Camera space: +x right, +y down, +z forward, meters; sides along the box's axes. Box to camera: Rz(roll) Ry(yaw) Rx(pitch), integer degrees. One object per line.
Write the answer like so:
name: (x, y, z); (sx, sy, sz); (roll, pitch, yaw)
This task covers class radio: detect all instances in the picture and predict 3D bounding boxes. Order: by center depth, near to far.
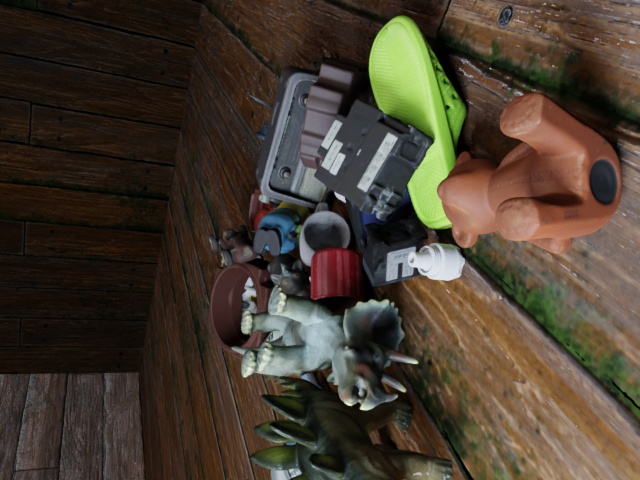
radio: (-0.025, -0.178, 0.935); (0.073, 0.131, 0.229); (-121, 44, -62)

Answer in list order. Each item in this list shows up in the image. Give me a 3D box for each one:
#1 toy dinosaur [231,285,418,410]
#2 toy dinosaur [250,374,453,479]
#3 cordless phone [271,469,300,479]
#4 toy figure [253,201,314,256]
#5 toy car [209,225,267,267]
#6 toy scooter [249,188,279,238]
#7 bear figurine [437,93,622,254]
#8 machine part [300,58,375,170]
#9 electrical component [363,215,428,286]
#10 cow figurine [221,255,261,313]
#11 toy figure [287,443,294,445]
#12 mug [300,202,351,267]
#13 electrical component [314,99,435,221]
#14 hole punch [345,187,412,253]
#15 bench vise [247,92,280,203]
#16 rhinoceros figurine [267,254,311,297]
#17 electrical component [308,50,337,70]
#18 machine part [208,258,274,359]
toy dinosaur: (-0.008, 0.148, 0.781); (0.405, 0.192, 0.131); (154, 127, -70)
toy dinosaur: (0.017, 0.244, 0.675); (0.471, 0.198, 0.105); (-174, 96, -76)
cordless phone: (0.013, 0.358, 0.828); (0.184, 0.088, 0.147); (-54, 34, 18)
toy figure: (-0.060, -0.028, 0.985); (0.089, 0.082, 0.180); (-61, -8, 23)
toy car: (-0.182, 0.005, 1.151); (0.202, 0.089, 0.053); (33, 142, 64)
toy scooter: (-0.115, -0.059, 1.190); (0.184, 0.075, 0.135); (-176, 89, -70)
bear figurine: (0.165, -0.051, 0.503); (0.196, 0.132, 0.120); (3, 86, 60)
machine part: (0.029, -0.185, 0.810); (0.179, 0.056, 0.179); (20, -90, -74)
electrical component: (0.094, 0.028, 0.699); (0.048, 0.075, 0.119); (-111, 16, -45)
cow figurine: (-0.187, 0.120, 1.284); (0.068, 0.098, 0.167); (-20, 73, 60)
toy figure: (0.012, 0.315, 0.776); (0.155, 0.057, 0.064); (23, 101, 40)
mug: (-0.002, -0.003, 0.920); (0.107, 0.081, 0.109); (119, 145, -63)
electrical component: (0.057, -0.103, 0.655); (0.115, 0.058, 0.134); (-57, 43, 11)
hole punch: (0.078, -0.064, 0.770); (0.115, 0.092, 0.142); (80, 174, -52)
bench vise: (-0.082, -0.195, 1.091); (0.224, 0.129, 0.240); (44, 118, 60)
rhinoceros figurine: (-0.041, 0.078, 0.942); (0.190, 0.073, 0.112); (-131, 18, -65)
electrical component: (0.004, -0.308, 1.021); (0.078, 0.045, 0.102); (56, 146, 14)
machine part: (-0.152, 0.142, 1.144); (0.202, 0.087, 0.200); (16, 98, 48)
